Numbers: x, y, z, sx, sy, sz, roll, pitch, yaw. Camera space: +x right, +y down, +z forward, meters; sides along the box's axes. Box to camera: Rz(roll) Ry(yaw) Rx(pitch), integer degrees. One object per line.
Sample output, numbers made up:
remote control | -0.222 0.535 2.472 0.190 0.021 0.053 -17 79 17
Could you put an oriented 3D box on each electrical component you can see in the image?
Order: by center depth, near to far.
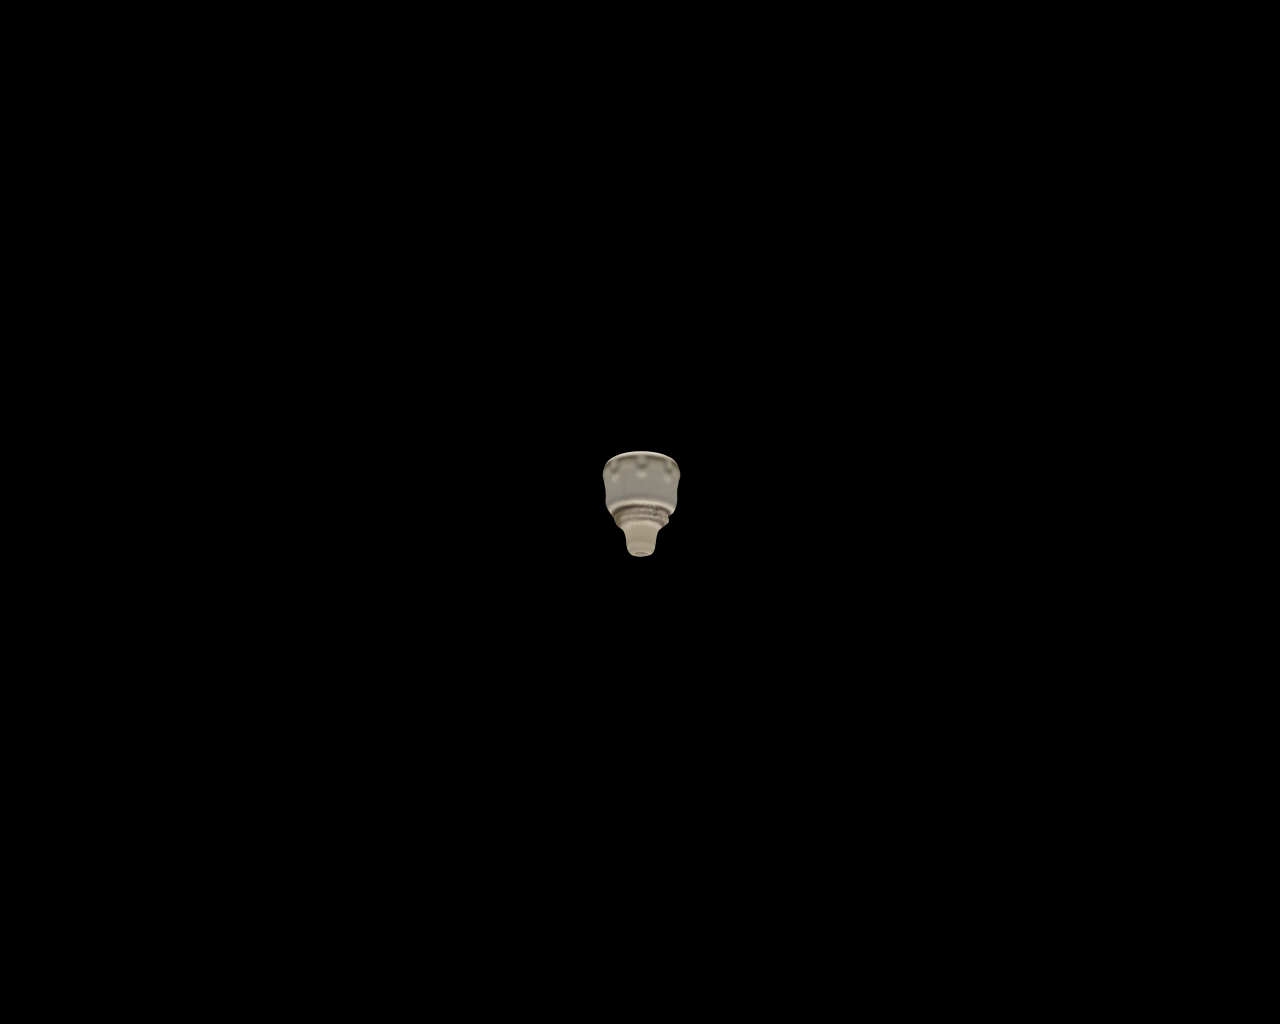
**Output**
electrical component | 0.001 -0.003 0.650 0.048 0.062 0.048 0 -19 0
